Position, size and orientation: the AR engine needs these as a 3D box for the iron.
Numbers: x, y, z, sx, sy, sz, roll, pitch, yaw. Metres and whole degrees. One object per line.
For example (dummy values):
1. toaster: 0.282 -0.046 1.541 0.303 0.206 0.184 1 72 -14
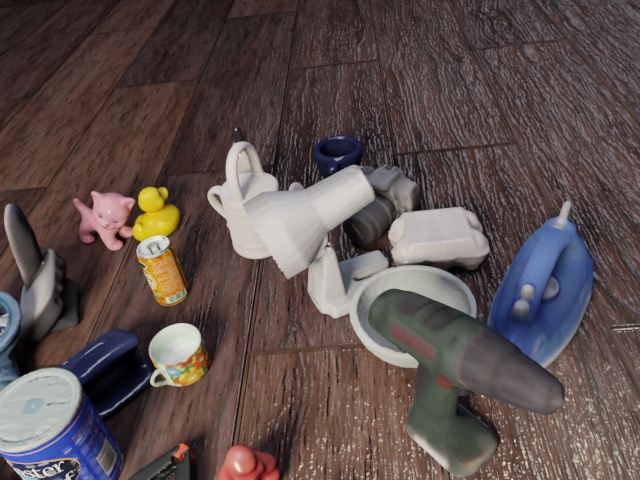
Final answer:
1. iron: 0.284 0.066 0.749 0.118 0.142 0.259 17 46 28

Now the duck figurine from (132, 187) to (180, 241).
1. duck figurine: -0.307 -0.053 1.049 0.077 0.086 0.105 12 43 23

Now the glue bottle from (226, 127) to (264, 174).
1. glue bottle: -0.136 -0.128 1.038 0.078 0.173 0.037 1 40 11

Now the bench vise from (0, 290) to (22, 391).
1. bench vise: -0.505 0.093 0.800 0.206 0.220 0.122 26 51 35

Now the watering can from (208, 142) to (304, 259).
1. watering can: -0.107 -0.073 0.949 0.172 0.194 0.101 -6 39 3

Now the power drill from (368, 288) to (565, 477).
1. power drill: 0.146 0.156 0.613 0.076 0.209 0.228 -32 44 -25

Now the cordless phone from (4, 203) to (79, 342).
1. cordless phone: -0.444 0.048 0.872 0.094 0.185 0.147 -20 40 -13

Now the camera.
1. camera: 0.084 -0.064 0.978 0.142 0.101 0.137 18 46 29

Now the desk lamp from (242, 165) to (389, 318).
1. desk lamp: 0.008 0.003 0.821 0.203 0.214 0.117 -20 40 -13

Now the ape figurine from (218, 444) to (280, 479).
1. ape figurine: -0.081 0.258 0.623 0.078 0.092 0.076 -30 44 -24

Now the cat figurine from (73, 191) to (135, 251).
1. cat figurine: -0.388 -0.047 1.031 0.127 0.118 0.067 10 43 22

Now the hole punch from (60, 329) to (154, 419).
1. hole punch: -0.297 0.169 0.772 0.100 0.091 0.109 25 50 34

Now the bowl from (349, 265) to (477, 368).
1. bowl: 0.125 0.114 0.774 0.167 0.075 0.167 -5 39 4

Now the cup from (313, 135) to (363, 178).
1. cup: 0.036 -0.128 1.069 0.091 0.095 0.118 1 40 12

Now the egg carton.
1. egg carton: 0.185 0.002 0.903 0.150 0.069 0.107 -7 39 3
